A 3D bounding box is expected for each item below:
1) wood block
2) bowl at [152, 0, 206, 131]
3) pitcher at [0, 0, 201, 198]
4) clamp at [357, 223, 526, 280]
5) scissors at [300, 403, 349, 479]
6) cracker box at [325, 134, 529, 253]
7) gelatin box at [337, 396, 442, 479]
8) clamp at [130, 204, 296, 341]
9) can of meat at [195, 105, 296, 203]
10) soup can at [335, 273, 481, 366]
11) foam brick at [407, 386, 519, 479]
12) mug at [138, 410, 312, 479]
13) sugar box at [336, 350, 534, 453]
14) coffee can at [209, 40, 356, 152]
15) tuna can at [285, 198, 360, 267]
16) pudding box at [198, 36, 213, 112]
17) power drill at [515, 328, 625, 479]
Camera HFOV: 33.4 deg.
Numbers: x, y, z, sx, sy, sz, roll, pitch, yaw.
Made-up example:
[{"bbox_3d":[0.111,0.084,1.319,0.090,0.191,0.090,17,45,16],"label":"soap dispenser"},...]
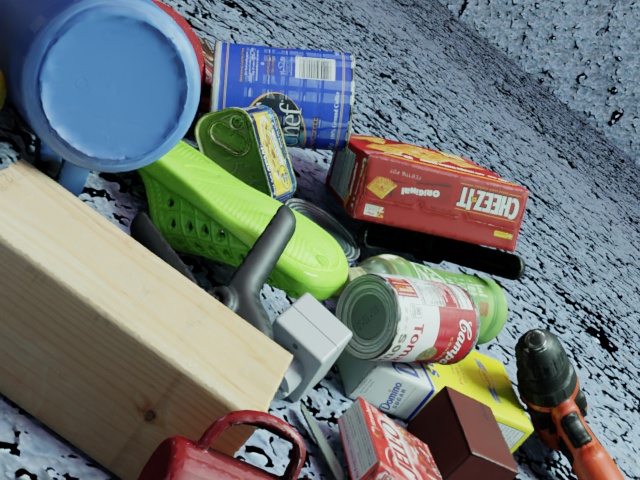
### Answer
[{"bbox_3d":[-0.131,0.057,0.633,0.206,0.091,0.090,37,23,-3],"label":"wood block"},{"bbox_3d":[-0.165,-0.180,1.030,0.161,0.055,0.162,29,44,-32],"label":"bowl"},{"bbox_3d":[-0.163,-0.113,0.740,0.149,0.145,0.243,60,-8,-25],"label":"pitcher"},{"bbox_3d":[0.106,0.003,1.106,0.164,0.036,0.210,13,3,-8],"label":"clamp"},{"bbox_3d":[0.018,0.187,0.704,0.202,0.016,0.096,49,24,27],"label":"scissors"},{"bbox_3d":[0.103,-0.055,1.100,0.164,0.072,0.214,11,9,-9],"label":"cracker box"},{"bbox_3d":[0.053,0.161,0.764,0.073,0.030,0.089,38,13,-20],"label":"gelatin box"},{"bbox_3d":[-0.083,0.044,0.745,0.120,0.039,0.171,1,55,7],"label":"clamp"},{"bbox_3d":[-0.066,-0.074,0.995,0.083,0.057,0.102,-33,109,-70],"label":"can of meat"},{"bbox_3d":[0.069,0.064,0.844,0.102,0.069,0.068,9,35,-45],"label":"soup can"},{"bbox_3d":[0.112,0.165,0.843,0.053,0.051,0.078,28,24,-26],"label":"foam brick"},{"bbox_3d":[-0.052,0.143,0.558,0.081,0.117,0.093,26,5,-15],"label":"mug"},{"bbox_3d":[0.094,0.118,0.916,0.176,0.048,0.093,27,25,-28],"label":"sugar box"},{"bbox_3d":[-0.040,-0.145,1.083,0.140,0.103,0.103,4,29,-5],"label":"coffee can"},{"bbox_3d":[-0.007,0.001,1.009,0.086,0.034,0.086,31,23,-15],"label":"tuna can"},{"bbox_3d":[-0.149,-0.190,1.163,0.089,0.039,0.114,17,30,-42],"label":"pudding box"},{"bbox_3d":[0.230,0.179,0.903,0.188,0.057,0.184,63,3,39],"label":"power drill"}]
